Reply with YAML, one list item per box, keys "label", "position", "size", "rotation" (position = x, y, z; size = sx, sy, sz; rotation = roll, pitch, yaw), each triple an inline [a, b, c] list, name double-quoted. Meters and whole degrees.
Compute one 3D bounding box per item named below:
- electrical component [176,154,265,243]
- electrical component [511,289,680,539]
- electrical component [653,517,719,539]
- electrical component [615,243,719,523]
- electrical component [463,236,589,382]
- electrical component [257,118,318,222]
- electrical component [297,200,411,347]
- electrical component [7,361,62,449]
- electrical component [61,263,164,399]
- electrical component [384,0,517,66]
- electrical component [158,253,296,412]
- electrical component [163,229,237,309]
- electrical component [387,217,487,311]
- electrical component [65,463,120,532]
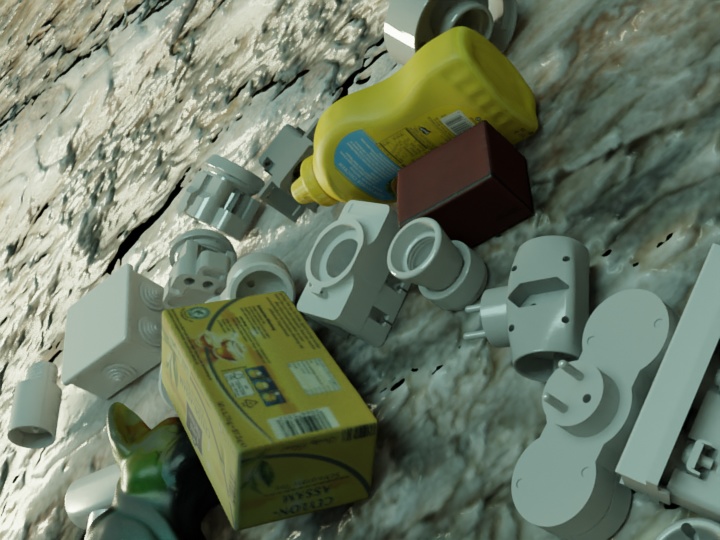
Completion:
- label: "electrical component"
  position: [-0.119, -0.064, 0.936]
  size: [0.078, 0.058, 0.057]
  rotation: [23, 84, 51]
- label: "electrical component"
  position: [0.122, 0.072, 0.569]
  size: [0.052, 0.074, 0.138]
  rotation: [19, 78, 51]
- label: "electrical component"
  position: [0.163, 0.145, 0.495]
  size: [0.055, 0.047, 0.055]
  rotation: [-27, 46, 32]
- label: "electrical component"
  position: [0.178, 0.058, 0.522]
  size: [0.063, 0.078, 0.121]
  rotation: [22, 79, 22]
- label: "electrical component"
  position: [0.098, 0.026, 0.646]
  size: [0.079, 0.043, 0.077]
  rotation: [-12, 55, 29]
- label: "electrical component"
  position: [-0.050, -0.087, 0.892]
  size: [0.081, 0.042, 0.064]
  rotation: [-51, 37, 5]
- label: "electrical component"
  position: [0.000, 0.000, 0.765]
  size: [0.050, 0.056, 0.089]
  rotation: [12, 73, 50]
- label: "electrical component"
  position: [-0.303, 0.122, 1.009]
  size: [0.043, 0.043, 0.081]
  rotation: [-30, 45, 29]
- label: "electrical component"
  position: [-0.218, 0.057, 0.961]
  size: [0.100, 0.048, 0.099]
  rotation: [-33, 43, 26]
- label: "electrical component"
  position: [0.066, -0.188, 0.800]
  size: [0.099, 0.099, 0.064]
  rotation: [-50, 45, 7]
- label: "electrical component"
  position: [-0.106, 0.045, 0.850]
  size: [0.138, 0.052, 0.073]
  rotation: [-52, 14, 5]
- label: "electrical component"
  position: [-0.132, 0.003, 0.899]
  size: [0.078, 0.058, 0.057]
  rotation: [-55, 27, 39]
- label: "electrical component"
  position: [0.052, -0.003, 0.712]
  size: [0.045, 0.055, 0.045]
  rotation: [-27, 46, 32]
- label: "electrical component"
  position: [-0.193, 0.191, 0.843]
  size: [0.077, 0.043, 0.079]
  rotation: [-26, 47, 33]
